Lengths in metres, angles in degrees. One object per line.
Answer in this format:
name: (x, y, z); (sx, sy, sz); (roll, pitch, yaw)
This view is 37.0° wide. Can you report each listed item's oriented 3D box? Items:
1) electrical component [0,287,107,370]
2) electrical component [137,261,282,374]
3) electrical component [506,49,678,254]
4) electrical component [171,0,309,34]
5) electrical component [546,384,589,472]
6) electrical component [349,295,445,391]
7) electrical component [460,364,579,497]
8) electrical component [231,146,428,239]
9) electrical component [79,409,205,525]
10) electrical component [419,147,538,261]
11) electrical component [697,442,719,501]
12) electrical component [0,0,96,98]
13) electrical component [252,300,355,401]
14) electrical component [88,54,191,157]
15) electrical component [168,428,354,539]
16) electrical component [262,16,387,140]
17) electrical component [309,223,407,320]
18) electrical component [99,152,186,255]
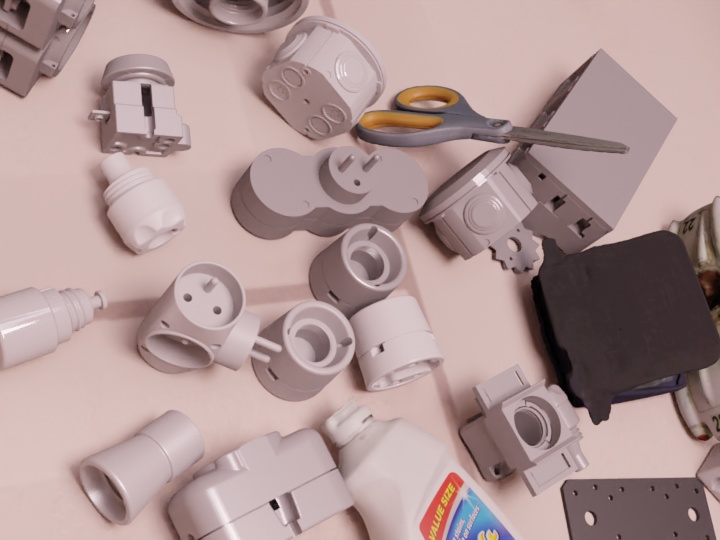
electrical component: (-0.184, 0.029, 0.622); (0.078, 0.040, 0.040); (-20, 77, -35)
electrical component: (-0.086, 0.037, 0.649); (0.079, 0.077, 0.044); (25, 57, -16)
electrical component: (0.181, -0.094, 0.869); (0.089, 0.062, 0.150); (41, 54, -5)
electrical component: (-0.084, -0.208, 0.756); (0.108, 0.108, 0.060); (10, 68, -24)
electrical component: (0.141, 0.114, 0.762); (0.035, 0.035, 0.061); (-28, 83, -36)
electrical component: (0.022, 0.048, 0.718); (0.055, 0.055, 0.047); (-9, 68, -32)
electrical component: (0.105, 0.110, 0.725); (0.042, 0.064, 0.081); (-22, 78, -33)
electrical component: (-0.012, -0.061, 0.740); (0.138, 0.074, 0.052); (-4, 68, -30)
electrical component: (-0.122, 0.110, 0.617); (0.065, 0.044, 0.044); (-35, 86, -41)
electrical component: (0.087, -0.049, 0.785); (0.051, 0.080, 0.080); (50, 53, -5)
electrical component: (0.311, 0.151, 0.828); (0.065, 0.047, 0.077); (47, 54, 0)
electrical component: (-0.185, -0.212, 0.700); (0.060, 0.105, 0.186); (30, 56, -13)
electrical component: (-0.035, 0.051, 0.688); (0.055, 0.047, 0.055); (12, 61, -23)
electrical component: (-0.145, -0.108, 0.709); (0.066, 0.048, 0.055); (1, 74, -28)
electrical component: (-0.060, 0.134, 0.630); (0.095, 0.054, 0.059); (-21, 78, -35)
electrical component: (-0.026, -0.136, 0.767); (0.080, 0.080, 0.051); (37, 60, -8)
electrical component: (0.000, 0.000, 0.733); (0.055, 0.047, 0.055); (12, 61, -23)
electrical component: (-0.141, -0.045, 0.680); (0.043, 0.043, 0.062); (-29, 81, -36)
